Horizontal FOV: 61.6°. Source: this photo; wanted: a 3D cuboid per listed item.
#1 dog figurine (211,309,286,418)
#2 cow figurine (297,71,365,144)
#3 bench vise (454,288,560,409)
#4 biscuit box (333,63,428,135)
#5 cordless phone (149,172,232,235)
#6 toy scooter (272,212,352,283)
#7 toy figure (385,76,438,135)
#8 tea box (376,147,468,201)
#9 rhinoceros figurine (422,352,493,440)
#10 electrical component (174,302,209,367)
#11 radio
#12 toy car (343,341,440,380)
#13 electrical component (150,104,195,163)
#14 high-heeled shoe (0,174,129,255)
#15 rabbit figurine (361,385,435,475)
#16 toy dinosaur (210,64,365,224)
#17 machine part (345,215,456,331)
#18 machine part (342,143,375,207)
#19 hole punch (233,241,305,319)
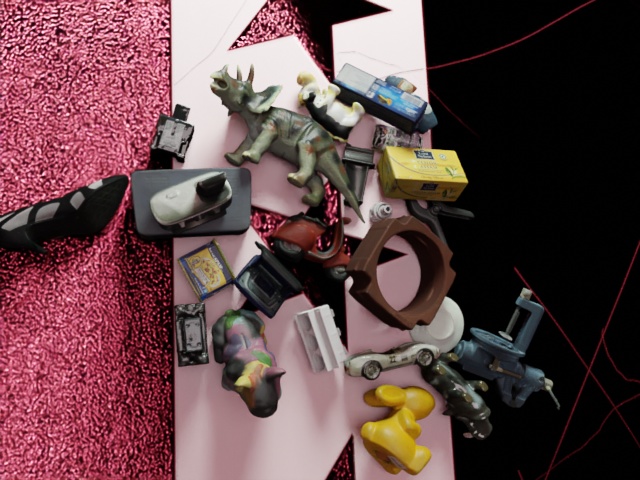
[{"bbox_3d":[-0.128,0.217,0.976,0.108,0.219,0.191,-12,86,-17],"label":"dog figurine"},{"bbox_3d":[0.006,-0.282,1.152,0.167,0.068,0.098,34,83,-6],"label":"cow figurine"},{"bbox_3d":[0.413,0.223,1.136,0.224,0.129,0.240,23,96,9],"label":"bench vise"},{"bbox_3d":[0.128,-0.302,1.155,0.203,0.062,0.059,29,75,10],"label":"biscuit box"},{"bbox_3d":[-0.223,-0.072,0.936,0.147,0.184,0.088,-23,93,-13],"label":"cordless phone"},{"bbox_3d":[-0.002,-0.003,1.107,0.184,0.075,0.135,25,78,-12],"label":"toy scooter"},{"bbox_3d":[0.203,-0.310,1.204,0.058,0.064,0.154,-36,92,30],"label":"toy figure"},{"bbox_3d":[0.218,-0.141,1.154,0.170,0.068,0.098,-1,55,-17],"label":"tea box"},{"bbox_3d":[0.285,0.325,1.111,0.073,0.112,0.190,-30,75,-43],"label":"rhinoceros figurine"},{"bbox_3d":[-0.238,0.174,0.999,0.058,0.134,0.115,-6,86,-13],"label":"electrical component"},{"bbox_3d":[-0.250,-0.071,1.063,0.230,0.073,0.131,-4,84,-11],"label":"radio"},{"bbox_3d":[0.148,0.244,1.105,0.202,0.073,0.056,-10,85,-12],"label":"toy car"},{"bbox_3d":[-0.291,-0.222,1.086,0.075,0.048,0.119,20,80,-11],"label":"electrical component"},{"bbox_3d":[-0.494,-0.063,1.024,0.145,0.086,0.249,26,55,23],"label":"high-heeled shoe"},{"bbox_3d":[0.161,0.363,1.090,0.162,0.122,0.173,42,62,5],"label":"rabbit figurine"},{"bbox_3d":[-0.053,-0.201,1.104,0.405,0.131,0.192,29,78,-13],"label":"toy dinosaur"},{"bbox_3d":[0.166,0.067,1.108,0.201,0.087,0.201,40,70,-20],"label":"machine part"},{"bbox_3d":[0.079,-0.137,1.162,0.084,0.039,0.139,14,78,-17],"label":"machine part"},{"bbox_3d":[-0.101,0.080,1.056,0.142,0.116,0.092,42,94,-6],"label":"hole punch"}]
